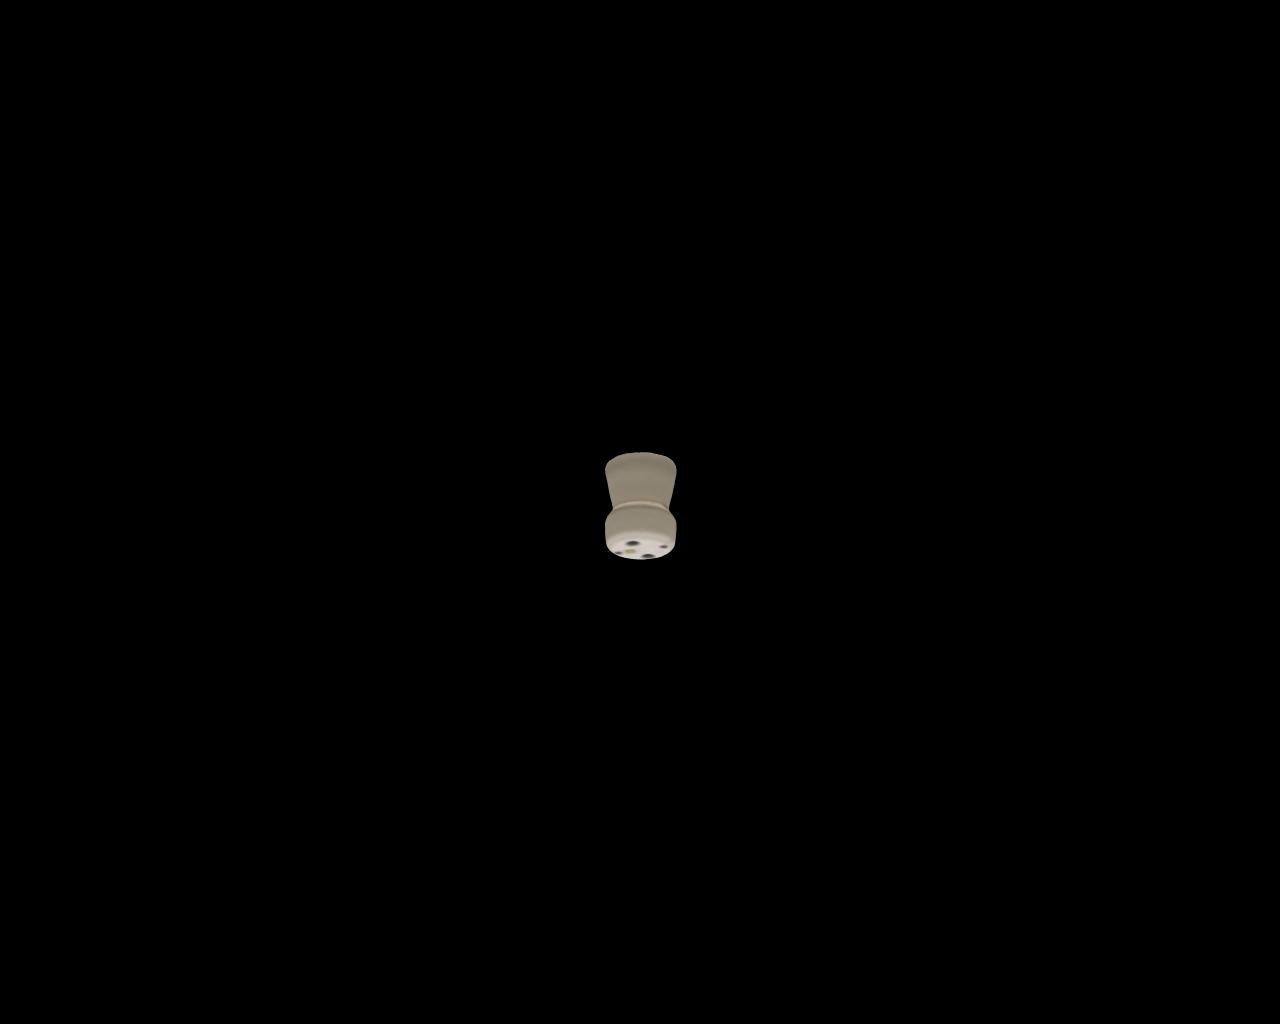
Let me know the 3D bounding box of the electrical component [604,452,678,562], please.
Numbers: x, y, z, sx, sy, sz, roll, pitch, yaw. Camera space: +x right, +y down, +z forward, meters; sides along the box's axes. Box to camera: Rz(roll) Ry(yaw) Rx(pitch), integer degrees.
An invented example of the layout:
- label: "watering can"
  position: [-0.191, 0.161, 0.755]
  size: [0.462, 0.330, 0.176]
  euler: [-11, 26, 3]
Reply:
- label: "electrical component"
  position: [0.001, -0.003, 0.650]
  size: [0.045, 0.055, 0.044]
  euler: [0, -22, 0]
